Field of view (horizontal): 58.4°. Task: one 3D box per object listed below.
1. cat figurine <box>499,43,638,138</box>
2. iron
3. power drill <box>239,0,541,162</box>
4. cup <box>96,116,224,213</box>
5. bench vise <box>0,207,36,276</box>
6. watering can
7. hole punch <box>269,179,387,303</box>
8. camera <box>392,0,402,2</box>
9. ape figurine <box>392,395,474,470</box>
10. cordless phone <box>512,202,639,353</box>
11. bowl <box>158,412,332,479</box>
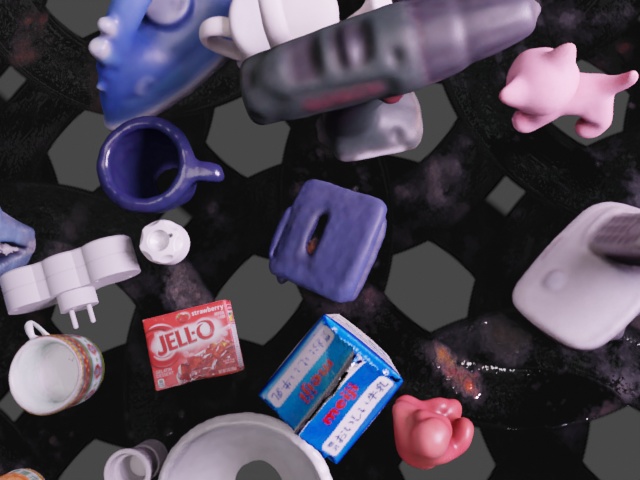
[{"bbox_3d":[0.228,-0.145,0.538,0.127,0.118,0.067,2,83,5],"label":"cat figurine"},{"bbox_3d":[-0.155,-0.228,0.564,0.118,0.141,0.258,36,87,7],"label":"iron"},{"bbox_3d":[0.052,-0.137,0.504,0.229,0.208,0.075,-12,83,3],"label":"power drill"},{"bbox_3d":[-0.145,-0.064,0.568,0.117,0.095,0.092,6,84,5],"label":"cup"},{"bbox_3d":[-0.370,0.034,0.510,0.121,0.220,0.207,1,83,5],"label":"bench vise"},{"bbox_3d":[-0.024,-0.200,0.524,0.173,0.194,0.101,-25,82,1],"label":"watering can"},{"bbox_3d":[0.005,0.002,0.551,0.101,0.091,0.109,22,85,7],"label":"hole punch"},{"bbox_3d":[0.037,-0.311,0.580,0.136,0.101,0.143,-11,83,3],"label":"camera"},{"bbox_3d":[0.100,0.176,0.524,0.077,0.092,0.076,39,88,8],"label":"ape figurine"},{"bbox_3d":[0.252,0.028,0.483,0.094,0.185,0.147,41,88,8],"label":"cordless phone"},{"bbox_3d":[-0.064,0.242,0.537,0.167,0.075,0.167,0,83,4],"label":"bowl"}]
